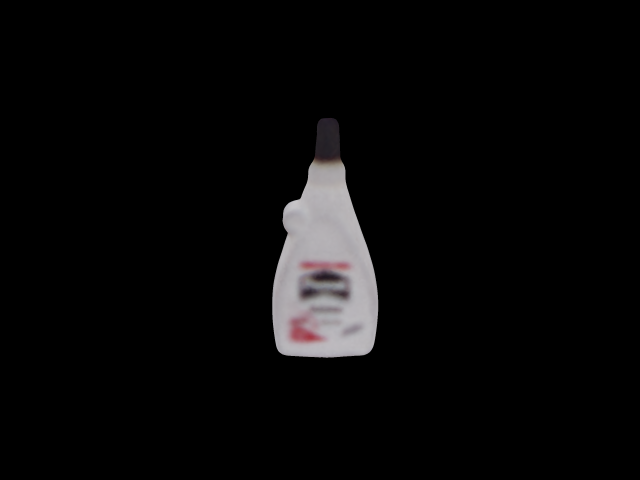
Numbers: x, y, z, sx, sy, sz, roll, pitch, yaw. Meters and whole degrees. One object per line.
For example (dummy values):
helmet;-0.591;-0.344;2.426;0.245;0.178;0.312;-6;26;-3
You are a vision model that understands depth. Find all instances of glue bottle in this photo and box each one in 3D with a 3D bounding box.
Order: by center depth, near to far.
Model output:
glue bottle;0.004;0.001;0.400;0.078;0.173;0.037;-2;23;-3
